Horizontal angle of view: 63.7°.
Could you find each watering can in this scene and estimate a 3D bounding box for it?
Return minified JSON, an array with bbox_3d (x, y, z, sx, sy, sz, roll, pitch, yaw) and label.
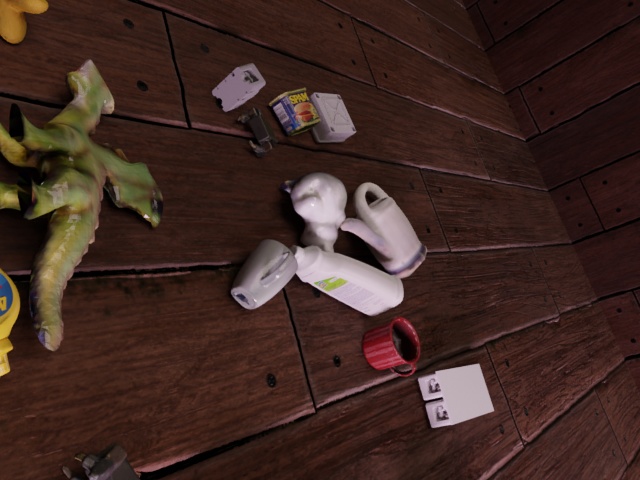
[{"bbox_3d":[0.135,-0.011,1.123,0.223,0.103,0.353,55,24,-7],"label":"watering can"}]

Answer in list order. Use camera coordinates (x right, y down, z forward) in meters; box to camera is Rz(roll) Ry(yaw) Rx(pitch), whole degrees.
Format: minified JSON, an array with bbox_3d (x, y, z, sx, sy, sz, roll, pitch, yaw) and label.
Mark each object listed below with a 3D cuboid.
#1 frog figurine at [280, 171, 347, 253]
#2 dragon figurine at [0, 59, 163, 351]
[{"bbox_3d":[0.003,-0.051,1.012,0.135,0.122,0.163,40,26,-54],"label":"frog figurine"},{"bbox_3d":[-0.304,-0.068,0.696,0.243,0.121,0.414,2,66,-57],"label":"dragon figurine"}]
